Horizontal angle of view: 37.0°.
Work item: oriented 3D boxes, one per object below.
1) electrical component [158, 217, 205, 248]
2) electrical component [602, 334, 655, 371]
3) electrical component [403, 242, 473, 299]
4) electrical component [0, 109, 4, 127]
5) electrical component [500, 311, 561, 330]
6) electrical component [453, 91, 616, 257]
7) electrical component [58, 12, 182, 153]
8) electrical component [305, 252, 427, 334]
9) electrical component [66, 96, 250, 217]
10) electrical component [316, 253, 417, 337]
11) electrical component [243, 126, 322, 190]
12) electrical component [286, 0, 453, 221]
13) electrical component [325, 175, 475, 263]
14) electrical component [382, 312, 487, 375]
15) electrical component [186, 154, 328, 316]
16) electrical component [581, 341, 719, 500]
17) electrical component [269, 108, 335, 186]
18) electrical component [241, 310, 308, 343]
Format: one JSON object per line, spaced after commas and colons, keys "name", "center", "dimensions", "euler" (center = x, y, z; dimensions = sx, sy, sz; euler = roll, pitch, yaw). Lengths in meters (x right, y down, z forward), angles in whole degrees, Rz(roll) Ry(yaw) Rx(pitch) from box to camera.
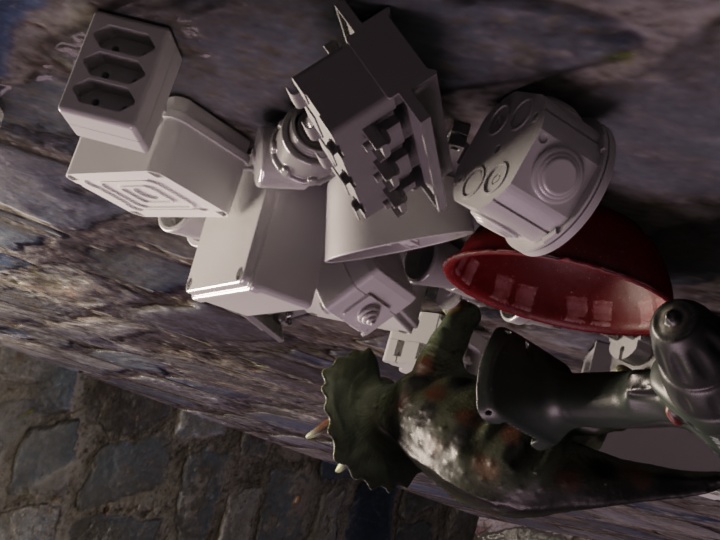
{"name": "electrical component", "center": [-0.136, -0.042, 0.912], "dimensions": [0.045, 0.045, 0.055], "euler": [3, 160, 42]}
{"name": "electrical component", "center": [0.233, 0.062, 0.890], "dimensions": [0.077, 0.047, 0.066], "euler": [24, 164, -25]}
{"name": "electrical component", "center": [0.072, -0.001, 0.848], "dimensions": [0.065, 0.044, 0.044], "euler": [20, 166, -31]}
{"name": "electrical component", "center": [-0.327, -0.113, 0.824], "dimensions": [0.099, 0.064, 0.099], "euler": [16, 165, 4]}
{"name": "electrical component", "center": [0.144, 0.028, 0.880], "dimensions": [0.046, 0.040, 0.040], "euler": [16, 167, -22]}
{"name": "electrical component", "center": [0.091, -0.052, 0.567], "dimensions": [0.051, 0.080, 0.080], "euler": [28, 162, -22]}
{"name": "electrical component", "center": [-0.139, -0.104, 0.647], "dimensions": [0.047, 0.065, 0.076], "euler": [15, 165, 6]}
{"name": "electrical component", "center": [-0.008, 0.006, 0.928], "dimensions": [0.109, 0.056, 0.108], "euler": [10, 164, 23]}
{"name": "electrical component", "center": [-0.143, -0.079, 0.763], "dimensions": [0.113, 0.057, 0.078], "euler": [3, 160, 42]}
{"name": "electrical component", "center": [0.000, 0.000, 0.817], "dimensions": [0.061, 0.096, 0.062], "euler": [-37, 142, 14]}
{"name": "electrical component", "center": [-0.036, -0.073, 0.706], "dimensions": [0.078, 0.040, 0.040], "euler": [2, 169, -14]}
{"name": "electrical component", "center": [0.008, -0.076, 0.573], "dimensions": [0.078, 0.063, 0.121], "euler": [56, 177, 19]}
{"name": "electrical component", "center": [0.024, -0.033, 0.702], "dimensions": [0.099, 0.064, 0.099], "euler": [-5, 164, -1]}
{"name": "electrical component", "center": [0.077, 0.078, 1.096], "dimensions": [0.089, 0.055, 0.050], "euler": [5, 161, 36]}
{"name": "electrical component", "center": [-0.069, -0.027, 0.773], "dimensions": [0.056, 0.108, 0.109], "euler": [21, 165, -27]}
{"name": "electrical component", "center": [0.297, 0.148, 1.016], "dimensions": [0.186, 0.105, 0.060], "euler": [15, 165, 5]}
{"name": "electrical component", "center": [-0.027, -0.082, 0.653], "dimensions": [0.048, 0.048, 0.062], "euler": [19, 159, -9]}
{"name": "electrical component", "center": [-0.088, 0.011, 1.003], "dimensions": [0.063, 0.078, 0.121], "euler": [-17, 157, 10]}
